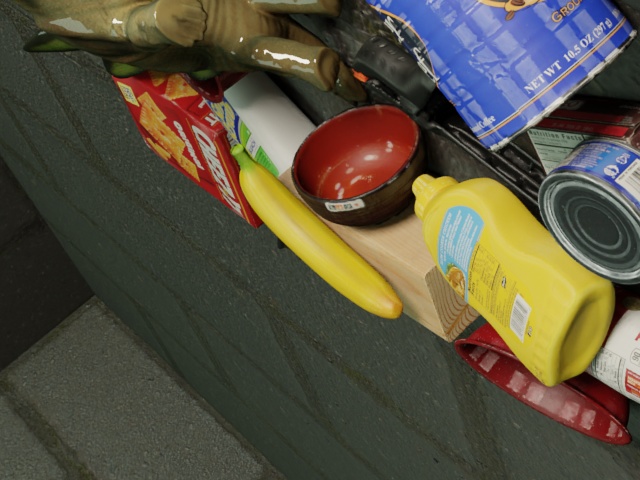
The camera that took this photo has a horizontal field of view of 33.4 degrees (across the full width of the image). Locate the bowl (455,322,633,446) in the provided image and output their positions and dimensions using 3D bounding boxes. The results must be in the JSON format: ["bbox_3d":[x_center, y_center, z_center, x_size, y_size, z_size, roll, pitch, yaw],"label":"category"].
[{"bbox_3d":[0.194,0.104,0.881,0.162,0.055,0.162,31,169,7],"label":"bowl"}]

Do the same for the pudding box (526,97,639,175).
[{"bbox_3d":[0.187,-0.035,0.669,0.090,0.039,0.113,20,145,56],"label":"pudding box"}]

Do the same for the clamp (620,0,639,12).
[{"bbox_3d":[0.126,-0.176,0.516,0.171,0.039,0.120,57,162,-23],"label":"clamp"}]

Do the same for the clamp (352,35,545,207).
[{"bbox_3d":[0.087,-0.093,0.760,0.164,0.036,0.210,40,-179,-29],"label":"clamp"}]

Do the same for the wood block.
[{"bbox_3d":[0.063,-0.010,0.942,0.206,0.090,0.090,32,156,43],"label":"wood block"}]

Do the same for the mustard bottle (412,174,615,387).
[{"bbox_3d":[0.127,0.011,0.774,0.192,0.058,0.096,48,148,40],"label":"mustard bottle"}]

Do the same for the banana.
[{"bbox_3d":[-0.006,0.001,0.900,0.198,0.037,0.069,43,180,10],"label":"banana"}]

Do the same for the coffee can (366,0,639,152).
[{"bbox_3d":[0.090,-0.134,0.588,0.140,0.102,0.103,50,163,-3],"label":"coffee can"}]

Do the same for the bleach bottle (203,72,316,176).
[{"bbox_3d":[-0.083,-0.147,1.067,0.251,0.068,0.103,50,164,8],"label":"bleach bottle"}]

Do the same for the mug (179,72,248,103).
[{"bbox_3d":[-0.094,-0.193,0.956,0.093,0.081,0.117,22,148,58],"label":"mug"}]

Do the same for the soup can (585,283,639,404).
[{"bbox_3d":[0.222,0.074,0.764,0.102,0.068,0.068,31,156,45],"label":"soup can"}]

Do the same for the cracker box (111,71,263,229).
[{"bbox_3d":[-0.138,-0.128,1.226,0.214,0.072,0.164,36,159,36],"label":"cracker box"}]

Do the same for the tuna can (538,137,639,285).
[{"bbox_3d":[0.171,-0.016,0.625,0.086,0.033,0.086,40,157,21],"label":"tuna can"}]
